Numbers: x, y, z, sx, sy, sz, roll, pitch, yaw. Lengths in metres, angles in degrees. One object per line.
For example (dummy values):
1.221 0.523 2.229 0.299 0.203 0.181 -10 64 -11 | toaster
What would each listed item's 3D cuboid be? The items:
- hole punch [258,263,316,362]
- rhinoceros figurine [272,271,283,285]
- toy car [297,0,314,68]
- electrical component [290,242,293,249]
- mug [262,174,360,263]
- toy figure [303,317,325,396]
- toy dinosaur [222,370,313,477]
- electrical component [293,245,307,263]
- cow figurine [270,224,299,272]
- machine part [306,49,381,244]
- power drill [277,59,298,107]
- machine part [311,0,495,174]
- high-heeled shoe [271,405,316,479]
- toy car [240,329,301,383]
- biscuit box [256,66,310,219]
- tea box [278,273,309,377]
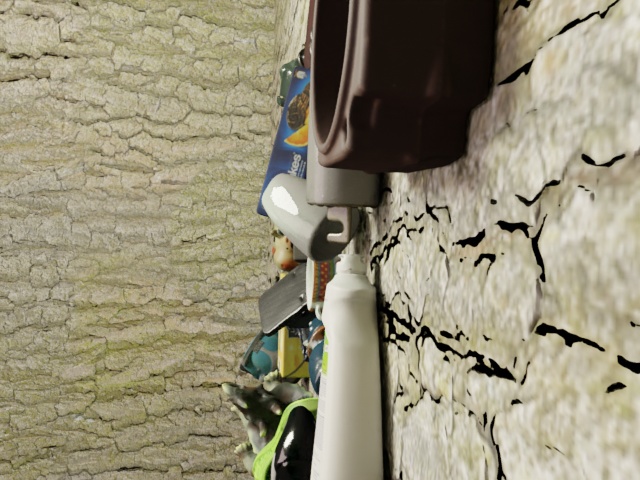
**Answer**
-0.020 0.103 0.802 0.116 0.092 0.142 -41 23 11 | hole punch
-0.060 0.121 1.080 0.190 0.073 0.112 100 169 -45 | rhinoceros figurine
0.004 -0.349 0.814 0.089 0.053 0.202 155 121 -69 | toy car
-0.018 -0.053 0.891 0.134 0.058 0.115 103 164 -56 | electrical component
-0.010 -0.035 0.649 0.107 0.109 0.080 38 109 28 | mug
0.010 0.140 0.662 0.057 0.064 0.154 56 -174 -15 | toy figure
-0.068 0.383 0.950 0.192 0.131 0.404 37 142 55 | toy dinosaur
-0.002 -0.001 0.757 0.045 0.078 0.102 40 -125 -70 | electrical component
-0.052 -0.022 1.034 0.127 0.085 0.195 104 171 -49 | cow figurine
0.027 -0.118 0.541 0.079 0.079 0.243 -155 67 -81 | machine part
-0.040 -0.224 0.997 0.207 0.086 0.231 -92 10 -47 | power drill
0.046 -0.152 0.392 0.201 0.087 0.200 -157 70 -79 | machine part
-0.016 0.300 0.646 0.248 0.086 0.145 87 179 -57 | high-heeled shoe
-0.079 0.243 1.062 0.109 0.103 0.161 -54 -30 -15 | toy car
-0.024 -0.122 0.719 0.059 0.063 0.202 -3 -70 -69 | biscuit box
-0.035 0.141 0.921 0.098 0.068 0.169 -177 90 -81 | tea box
